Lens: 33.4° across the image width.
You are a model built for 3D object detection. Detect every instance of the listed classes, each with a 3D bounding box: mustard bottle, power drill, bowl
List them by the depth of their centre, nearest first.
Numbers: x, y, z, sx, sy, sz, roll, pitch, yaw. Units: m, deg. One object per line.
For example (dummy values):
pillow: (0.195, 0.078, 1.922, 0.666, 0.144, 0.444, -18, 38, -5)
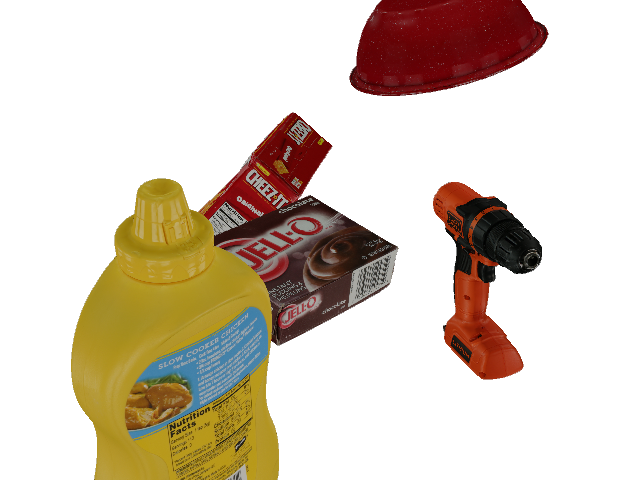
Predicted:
mustard bottle: (-0.064, 0.059, 0.478, 0.096, 0.192, 0.058, -28, 43, -34)
bowl: (0.095, -0.171, 0.847, 0.162, 0.055, 0.162, -14, 24, 6)
power drill: (0.176, 0.047, 1.116, 0.057, 0.188, 0.184, -10, 25, -15)

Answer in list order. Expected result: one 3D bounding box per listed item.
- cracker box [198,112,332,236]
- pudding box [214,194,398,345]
cracker box: (-0.094, -0.033, 1.217, 0.214, 0.072, 0.164, -45, 8, 27)
pudding box: (-0.018, 0.017, 0.731, 0.113, 0.039, 0.090, -23, 43, -39)
